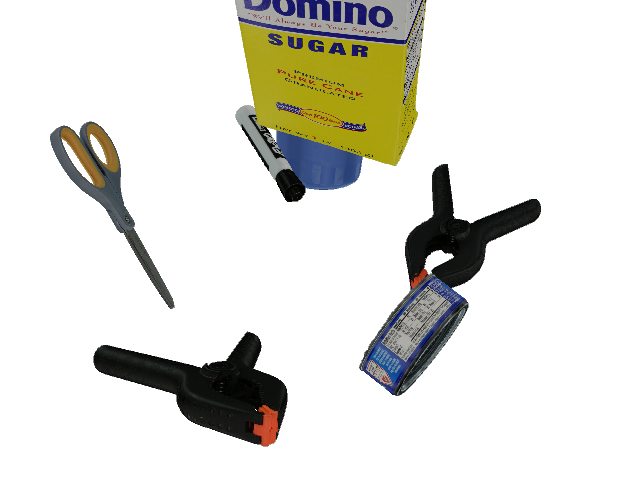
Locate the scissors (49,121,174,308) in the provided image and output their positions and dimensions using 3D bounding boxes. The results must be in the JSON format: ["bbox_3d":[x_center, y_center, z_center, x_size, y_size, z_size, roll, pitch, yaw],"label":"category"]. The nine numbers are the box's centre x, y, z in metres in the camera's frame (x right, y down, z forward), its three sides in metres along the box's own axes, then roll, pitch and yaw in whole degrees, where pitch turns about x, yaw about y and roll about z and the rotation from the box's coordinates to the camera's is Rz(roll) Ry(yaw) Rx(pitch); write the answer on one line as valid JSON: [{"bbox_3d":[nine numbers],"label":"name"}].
[{"bbox_3d":[-0.190,-0.034,1.036,0.016,0.201,0.096,-24,26,22],"label":"scissors"}]

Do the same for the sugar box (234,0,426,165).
[{"bbox_3d":[0.006,-0.106,0.566,0.093,0.048,0.176,17,-18,10],"label":"sugar box"}]

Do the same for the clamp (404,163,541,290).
[{"bbox_3d":[0.131,-0.012,1.081,0.120,0.039,0.171,28,52,31],"label":"clamp"}]

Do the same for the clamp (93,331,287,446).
[{"bbox_3d":[-0.082,0.123,0.933,0.164,0.036,0.210,-6,17,-36],"label":"clamp"}]

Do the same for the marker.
[{"bbox_3d":[-0.041,-0.071,0.875,0.020,0.020,0.121,0,39,-29],"label":"marker"}]

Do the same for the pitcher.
[{"bbox_3d":[0.016,-0.188,1.311,0.144,0.243,0.149,-9,28,-27],"label":"pitcher"}]

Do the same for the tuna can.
[{"bbox_3d":[0.067,0.067,0.750,0.034,0.086,0.086,37,11,14],"label":"tuna can"}]
